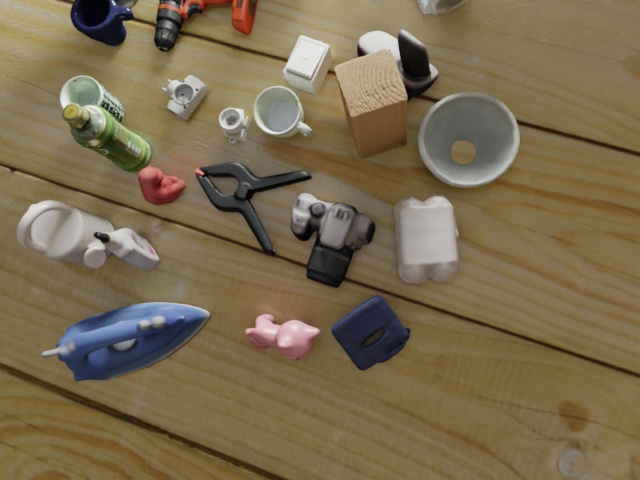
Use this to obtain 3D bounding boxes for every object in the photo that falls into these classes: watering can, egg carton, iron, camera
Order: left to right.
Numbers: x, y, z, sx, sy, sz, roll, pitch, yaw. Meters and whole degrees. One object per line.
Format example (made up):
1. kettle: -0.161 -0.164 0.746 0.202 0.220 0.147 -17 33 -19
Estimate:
1. watering can: -0.440 -0.013 0.994 0.172 0.194 0.101 11 82 10
2. iron: -0.329 0.161 0.977 0.258 0.141 0.118 -19 79 4
3. camera: 0.009 0.003 0.978 0.143 0.101 0.137 18 84 10
4. egg carton: 0.181 -0.001 0.971 0.107 0.069 0.150 -5 80 7

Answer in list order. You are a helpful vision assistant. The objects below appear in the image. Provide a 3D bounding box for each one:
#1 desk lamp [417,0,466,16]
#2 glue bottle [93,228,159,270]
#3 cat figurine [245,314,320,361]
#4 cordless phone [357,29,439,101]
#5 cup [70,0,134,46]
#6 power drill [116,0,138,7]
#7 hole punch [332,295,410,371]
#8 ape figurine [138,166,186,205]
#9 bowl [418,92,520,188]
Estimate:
1. desk lamp: 0.212 -0.472 0.970 0.118 0.214 0.203 -24 78 4
2. glue bottle: -0.340 0.008 0.988 0.037 0.173 0.078 -42 78 0
3. cat figurine: -0.062 0.163 0.953 0.127 0.118 0.067 9 82 9
4. cordless phone: 0.130 -0.324 0.972 0.147 0.185 0.094 38 88 12
5. cup: -0.404 -0.421 1.107 0.117 0.095 0.092 0 81 8
6. power drill: -0.436 -0.503 1.067 0.229 0.208 0.075 -41 78 0
7. hole punch: 0.087 0.154 0.947 0.108 0.091 0.101 -36 78 1
8. ape figurine: -0.298 -0.105 1.042 0.076 0.092 0.077 -35 78 1
9. bowl: 0.252 -0.164 0.985 0.167 0.075 0.167 -1 81 8
